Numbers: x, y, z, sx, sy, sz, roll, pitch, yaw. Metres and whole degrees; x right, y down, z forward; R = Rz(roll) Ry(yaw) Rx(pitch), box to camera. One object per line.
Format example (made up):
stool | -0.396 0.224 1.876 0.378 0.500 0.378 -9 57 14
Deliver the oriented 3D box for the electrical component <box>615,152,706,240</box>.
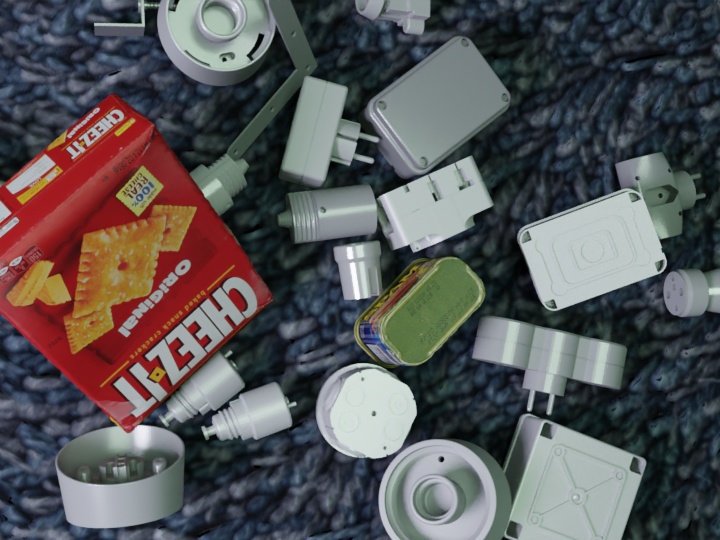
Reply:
electrical component | 0.281 -0.070 0.989 0.079 0.043 0.077 -14 90 -14

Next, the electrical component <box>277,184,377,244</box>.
electrical component | -0.030 -0.047 0.915 0.081 0.043 0.043 -8 89 -14

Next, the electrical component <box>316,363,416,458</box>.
electrical component | 0.006 0.120 0.910 0.080 0.051 0.080 1 87 -13

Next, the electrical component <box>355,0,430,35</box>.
electrical component | 0.029 -0.241 0.940 0.055 0.048 0.066 2 86 -21

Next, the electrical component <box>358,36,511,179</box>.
electrical component | 0.065 -0.141 0.936 0.113 0.057 0.078 -38 96 -12

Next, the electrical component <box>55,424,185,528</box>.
electrical component | -0.186 0.162 0.841 0.099 0.099 0.064 -5 94 -13

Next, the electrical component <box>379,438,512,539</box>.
electrical component | 0.067 0.191 0.891 0.108 0.060 0.108 -4 75 16

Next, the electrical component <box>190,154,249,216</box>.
electrical component | -0.126 -0.065 0.893 0.081 0.043 0.043 -40 96 -12

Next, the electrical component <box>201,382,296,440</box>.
electrical component | -0.093 0.122 0.892 0.078 0.040 0.040 -19 91 -14

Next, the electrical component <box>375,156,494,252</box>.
electrical component | 0.064 -0.054 0.934 0.089 0.050 0.055 -25 92 -13

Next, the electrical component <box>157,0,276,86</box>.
electrical component | -0.117 -0.204 0.891 0.099 0.064 0.099 0 89 -16

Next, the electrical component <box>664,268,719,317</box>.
electrical component | 0.315 0.020 0.992 0.055 0.045 0.045 -3 87 -13

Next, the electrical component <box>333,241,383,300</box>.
electrical component | 0.000 0.000 0.922 0.040 0.040 0.046 -9 94 -14

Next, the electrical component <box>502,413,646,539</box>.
electrical component | 0.179 0.195 0.943 0.109 0.056 0.108 22 82 -11

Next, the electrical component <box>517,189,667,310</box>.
electrical component | 0.202 -0.018 0.943 0.113 0.057 0.078 -21 91 9

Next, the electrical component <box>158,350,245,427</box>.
electrical component | -0.131 0.100 0.884 0.078 0.040 0.040 -39 96 -12

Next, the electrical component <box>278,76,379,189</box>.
electrical component | -0.022 -0.111 0.915 0.076 0.047 0.083 15 84 -6

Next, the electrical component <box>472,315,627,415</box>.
electrical component | 0.165 0.090 0.948 0.138 0.052 0.073 13 84 -13
